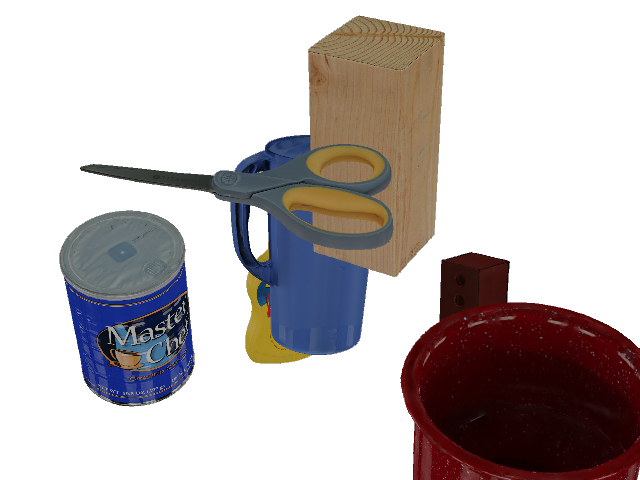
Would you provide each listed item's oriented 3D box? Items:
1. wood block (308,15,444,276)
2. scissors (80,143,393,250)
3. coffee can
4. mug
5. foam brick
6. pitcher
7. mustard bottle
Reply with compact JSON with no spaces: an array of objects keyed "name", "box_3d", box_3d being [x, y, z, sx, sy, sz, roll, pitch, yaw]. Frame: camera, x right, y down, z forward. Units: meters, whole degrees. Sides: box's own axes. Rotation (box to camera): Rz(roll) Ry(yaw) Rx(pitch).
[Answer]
[{"name":"wood block","box_3d":[0.050,-0.084,0.962,0.091,0.206,0.090,17,38,26]},{"name":"scissors","box_3d":[-0.043,-0.044,0.680,0.202,0.016,0.096,19,46,17]},{"name":"coffee can","box_3d":[-0.164,0.060,0.923,0.103,0.140,0.103,1,43,-1]},{"name":"mug","box_3d":[0.088,0.084,0.399,0.117,0.081,0.093,5,36,9]},{"name":"foam brick","box_3d":[0.159,0.057,1.107,0.051,0.078,0.053,-14,20,-42]},{"name":"pitcher","box_3d":[-0.011,0.004,1.231,0.149,0.243,0.144,11,19,23]},{"name":"mustard bottle","box_3d":[-0.052,0.071,1.452,0.096,0.192,0.058,-5,23,-16]}]
